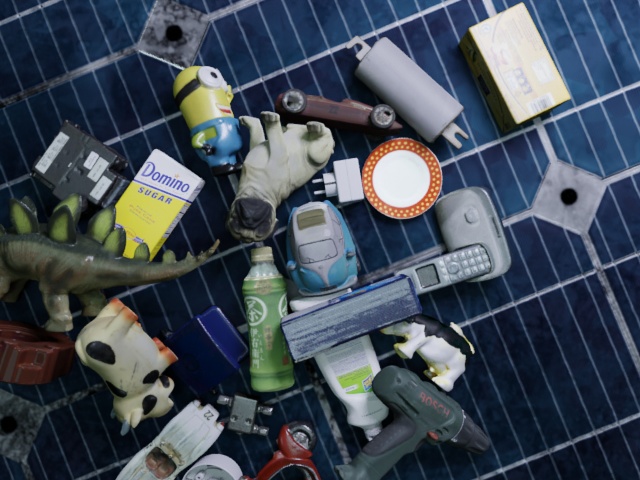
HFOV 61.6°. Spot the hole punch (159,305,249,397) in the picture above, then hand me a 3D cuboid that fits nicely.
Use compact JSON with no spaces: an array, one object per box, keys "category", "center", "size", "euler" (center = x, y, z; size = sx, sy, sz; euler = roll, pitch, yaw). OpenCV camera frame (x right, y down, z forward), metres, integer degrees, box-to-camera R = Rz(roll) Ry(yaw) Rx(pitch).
[{"category":"hole punch","center":[-0.186,0.178,0.847],"size":[0.116,0.092,0.142],"euler":[-39,92,4]}]

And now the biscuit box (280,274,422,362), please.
[{"category":"biscuit box","center":[0.045,0.111,0.789],"size":[0.203,0.059,0.062],"euler":[-20,93,-1]}]

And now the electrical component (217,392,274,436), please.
[{"category":"electrical component","center":[-0.125,0.284,0.875],"size":[0.094,0.021,0.063],"euler":[14,90,1]}]

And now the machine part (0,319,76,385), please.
[{"category":"machine part","center":[-0.463,0.163,0.812],"size":[0.179,0.179,0.056],"euler":[15,87,1]}]

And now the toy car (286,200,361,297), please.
[{"category":"toy car","center":[-0.002,-0.002,0.817],"size":[0.109,0.102,0.162],"euler":[-11,60,2]}]

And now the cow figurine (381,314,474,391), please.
[{"category":"cow figurine","center":[0.162,0.149,0.849],"size":[0.167,0.068,0.098],"euler":[43,85,-2]}]

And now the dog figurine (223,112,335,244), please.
[{"category":"dog figurine","center":[-0.056,-0.086,0.831],"size":[0.172,0.121,0.190],"euler":[5,93,-23]}]

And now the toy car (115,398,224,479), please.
[{"category":"toy car","center":[-0.241,0.341,0.859],"size":[0.202,0.056,0.073],"euler":[-44,89,1]}]

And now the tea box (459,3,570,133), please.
[{"category":"tea box","center":[0.305,-0.269,0.851],"size":[0.098,0.068,0.169],"euler":[-24,88,0]}]

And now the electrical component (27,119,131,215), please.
[{"category":"electrical component","center":[-0.380,-0.108,0.868],"size":[0.134,0.058,0.115],"euler":[37,92,1]}]

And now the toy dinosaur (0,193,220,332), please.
[{"category":"toy dinosaur","center":[-0.385,0.033,0.816],"size":[0.472,0.105,0.198],"euler":[7,107,2]}]

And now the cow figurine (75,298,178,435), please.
[{"category":"cow figurine","center":[-0.278,0.193,0.781],"size":[0.127,0.086,0.194],"euler":[-42,126,-20]}]

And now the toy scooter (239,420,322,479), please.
[{"category":"toy scooter","center":[-0.046,0.386,0.839],"size":[0.135,0.075,0.184],"euler":[-23,87,-13]}]

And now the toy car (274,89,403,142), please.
[{"category":"toy car","center":[0.029,-0.198,0.845],"size":[0.202,0.089,0.053],"euler":[9,83,1]}]

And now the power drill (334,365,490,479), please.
[{"category":"power drill","center":[0.136,0.318,0.812],"size":[0.207,0.086,0.232],"euler":[-45,107,-8]}]

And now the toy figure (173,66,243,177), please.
[{"category":"toy figure","center":[-0.176,-0.188,0.854],"size":[0.089,0.082,0.180],"euler":[-15,91,0]}]

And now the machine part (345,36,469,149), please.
[{"category":"machine part","center":[0.140,-0.236,0.850],"size":[0.243,0.079,0.079],"euler":[43,90,3]}]

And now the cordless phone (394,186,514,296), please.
[{"category":"cordless phone","center":[0.194,0.006,0.845],"size":[0.184,0.089,0.146],"euler":[-19,90,5]}]
